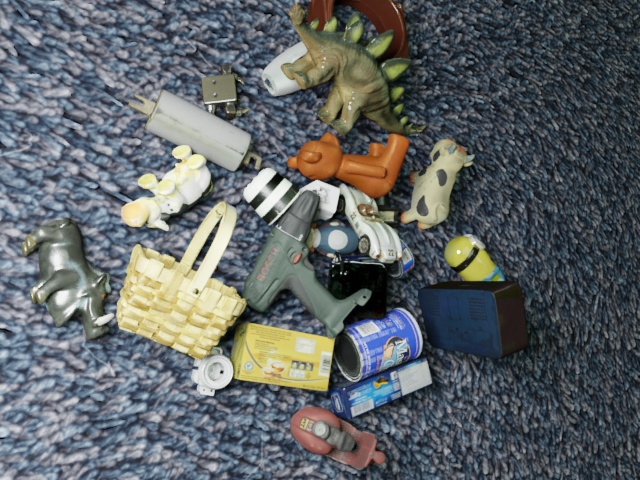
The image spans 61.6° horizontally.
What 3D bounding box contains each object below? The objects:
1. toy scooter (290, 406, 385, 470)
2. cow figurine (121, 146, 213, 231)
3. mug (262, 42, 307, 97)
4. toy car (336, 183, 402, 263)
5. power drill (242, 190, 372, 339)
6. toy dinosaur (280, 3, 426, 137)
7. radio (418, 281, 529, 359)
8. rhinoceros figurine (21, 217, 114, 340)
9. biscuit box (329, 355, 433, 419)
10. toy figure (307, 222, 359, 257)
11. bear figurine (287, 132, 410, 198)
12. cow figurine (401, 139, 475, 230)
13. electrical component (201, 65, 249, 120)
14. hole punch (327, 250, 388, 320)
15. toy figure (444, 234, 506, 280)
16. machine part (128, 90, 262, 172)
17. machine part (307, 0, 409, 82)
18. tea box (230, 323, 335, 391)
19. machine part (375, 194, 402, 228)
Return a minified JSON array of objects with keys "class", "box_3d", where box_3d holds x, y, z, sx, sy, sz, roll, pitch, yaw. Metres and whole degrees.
[{"class":"toy scooter","box_3d":[0.040,0.352,0.939,0.184,0.135,0.075,32,70,-18]},{"class":"cow figurine","box_3d":[-0.251,-0.070,0.894,0.068,0.098,0.167,29,64,28]},{"class":"mug","box_3d":[-0.053,-0.324,1.025,0.107,0.109,0.080,-35,95,-17]},{"class":"toy car","box_3d":[0.091,-0.033,1.023,0.073,0.056,0.202,7,39,-34]},{"class":"power drill","box_3d":[-0.011,0.056,0.940,0.207,0.086,0.232,38,92,-7]},{"class":"toy dinosaur","box_3d":[0.079,-0.297,1.029,0.198,0.105,0.470,-44,145,6]},{"class":"radio","box_3d":[0.294,0.150,1.051,0.073,0.230,0.131,-12,91,-24]},{"class":"rhinoceros figurine","box_3d":[-0.378,0.062,0.813,0.112,0.073,0.190,-19,89,-39]},{"class":"biscuit box","box_3d":[0.117,0.278,1.031,0.203,0.063,0.059,-13,88,-28]},{"class":"toy figure","box_3d":[-0.003,-0.004,1.022,0.154,0.058,0.064,5,61,-25]},{"class":"bear figurine","box_3d":[0.049,-0.156,1.007,0.196,0.120,0.132,21,79,-16]},{"class":"cow figurine","box_3d":[0.250,-0.124,1.132,0.085,0.127,0.195,24,74,-25]},{"class":"electrical component","box_3d":[-0.175,-0.266,0.986,0.078,0.045,0.102,-13,84,0]},{"class":"hole punch","box_3d":[0.075,0.086,1.026,0.116,0.092,0.142,4,100,12]},{"class":"toy figure","box_3d":[0.346,0.068,1.176,0.089,0.082,0.180,-40,103,-29]},{"class":"machine part","box_3d":[-0.210,-0.188,0.934,0.243,0.079,0.079,24,71,-21]},{"class":"machine part","box_3d":[0.082,-0.432,1.120,0.201,0.087,0.201,-2,84,-28]},{"class":"tea box","box_3d":[-0.067,0.206,0.945,0.169,0.068,0.098,17,74,-23]},{"class":"machine part","box_3d":[0.124,-0.092,1.113,0.084,0.039,0.138,-5,86,-19]}]
